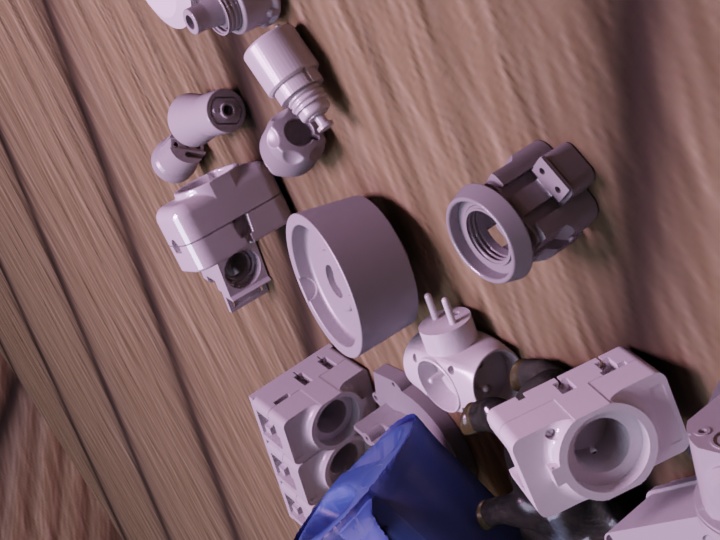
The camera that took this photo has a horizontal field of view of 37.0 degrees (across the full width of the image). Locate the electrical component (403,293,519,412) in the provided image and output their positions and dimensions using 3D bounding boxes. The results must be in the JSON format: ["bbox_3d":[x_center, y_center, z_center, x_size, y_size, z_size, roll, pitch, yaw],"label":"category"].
[{"bbox_3d":[0.062,0.051,0.720,0.077,0.044,0.079,13,130,56],"label":"electrical component"}]

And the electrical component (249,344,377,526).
[{"bbox_3d":[-0.027,0.156,0.944,0.062,0.089,0.150,29,142,46],"label":"electrical component"}]

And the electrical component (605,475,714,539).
[{"bbox_3d":[0.197,0.151,0.577,0.078,0.057,0.113,56,154,5],"label":"electrical component"}]

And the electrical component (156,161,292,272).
[{"bbox_3d":[-0.110,-0.046,0.858,0.054,0.095,0.059,3,121,60],"label":"electrical component"}]

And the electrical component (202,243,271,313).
[{"bbox_3d":[-0.120,-0.008,0.983,0.064,0.042,0.081,25,139,51],"label":"electrical component"}]

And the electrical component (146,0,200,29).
[{"bbox_3d":[-0.124,-0.213,0.748,0.080,0.051,0.080,41,150,31],"label":"electrical component"}]

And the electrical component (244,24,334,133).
[{"bbox_3d":[-0.044,-0.126,0.716,0.078,0.040,0.040,56,155,4],"label":"electrical component"}]

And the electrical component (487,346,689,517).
[{"bbox_3d":[0.124,0.088,0.581,0.055,0.089,0.050,-127,12,-73],"label":"electrical component"}]

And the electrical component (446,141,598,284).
[{"bbox_3d":[0.084,-0.029,0.577,0.058,0.057,0.078,52,154,12],"label":"electrical component"}]

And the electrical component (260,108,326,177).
[{"bbox_3d":[-0.051,-0.086,0.770,0.043,0.043,0.062,56,156,4],"label":"electrical component"}]

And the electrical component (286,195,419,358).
[{"bbox_3d":[0.000,0.000,0.749,0.108,0.060,0.108,53,157,34],"label":"electrical component"}]

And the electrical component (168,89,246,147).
[{"bbox_3d":[-0.120,-0.123,0.856,0.065,0.044,0.044,-1,118,56],"label":"electrical component"}]

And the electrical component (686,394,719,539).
[{"bbox_3d":[0.192,0.089,0.493,0.080,0.080,0.051,12,124,56],"label":"electrical component"}]

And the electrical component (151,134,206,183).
[{"bbox_3d":[-0.159,-0.102,0.950,0.040,0.040,0.046,58,149,-1],"label":"electrical component"}]

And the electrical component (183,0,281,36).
[{"bbox_3d":[-0.087,-0.176,0.711,0.048,0.062,0.048,42,151,30],"label":"electrical component"}]
